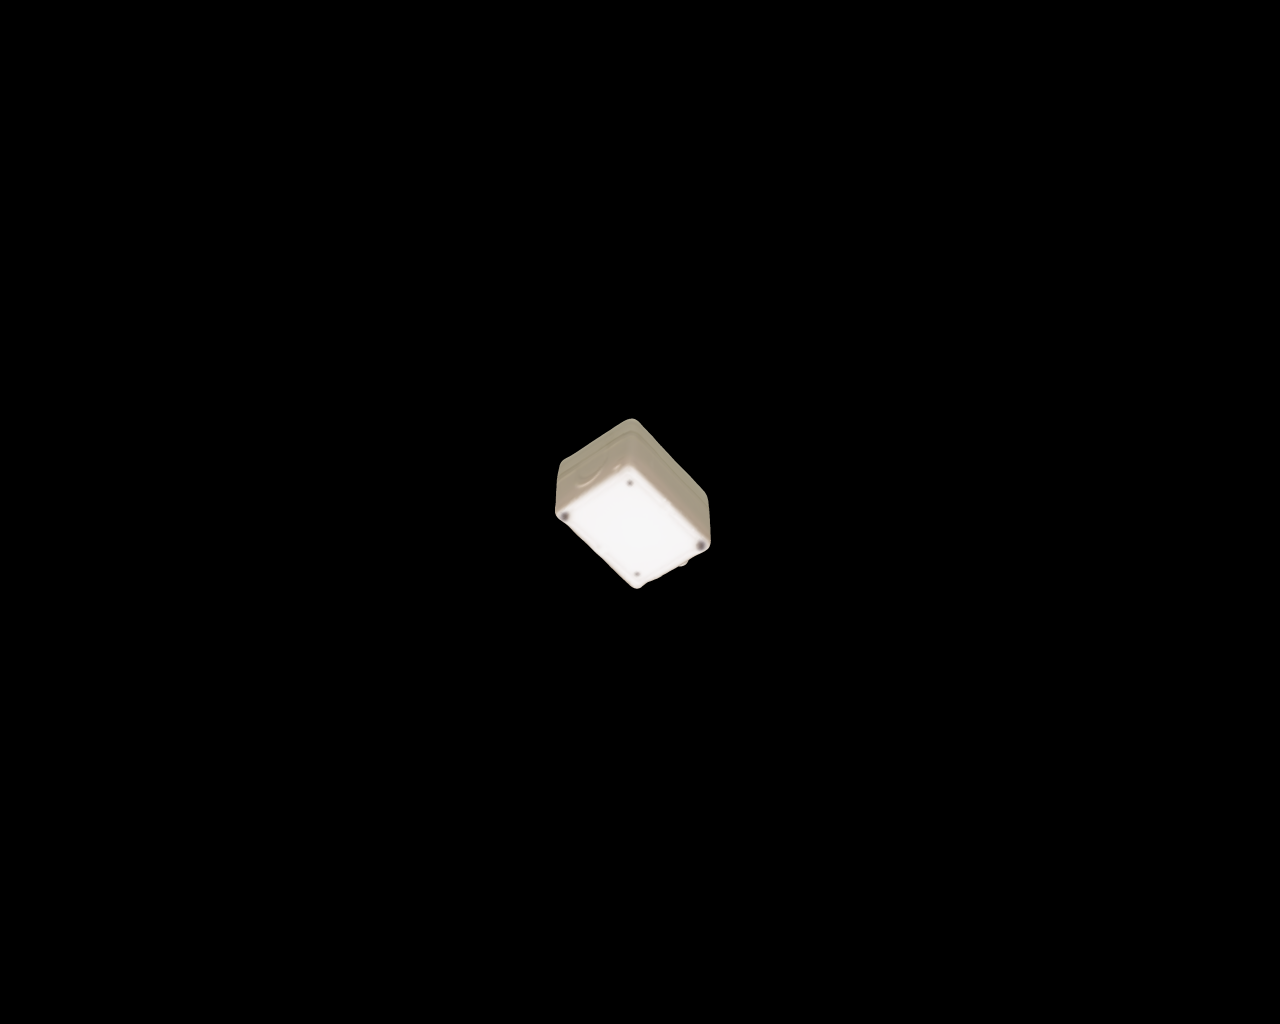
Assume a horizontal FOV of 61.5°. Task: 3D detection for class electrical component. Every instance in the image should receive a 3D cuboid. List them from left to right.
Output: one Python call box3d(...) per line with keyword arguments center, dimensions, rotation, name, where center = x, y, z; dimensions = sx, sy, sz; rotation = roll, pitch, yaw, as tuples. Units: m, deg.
box3d(center=(0.001, -0.003, 0.650), dimensions=(0.061, 0.096, 0.061), rotation=(-32, 32, 22), name="electrical component")
